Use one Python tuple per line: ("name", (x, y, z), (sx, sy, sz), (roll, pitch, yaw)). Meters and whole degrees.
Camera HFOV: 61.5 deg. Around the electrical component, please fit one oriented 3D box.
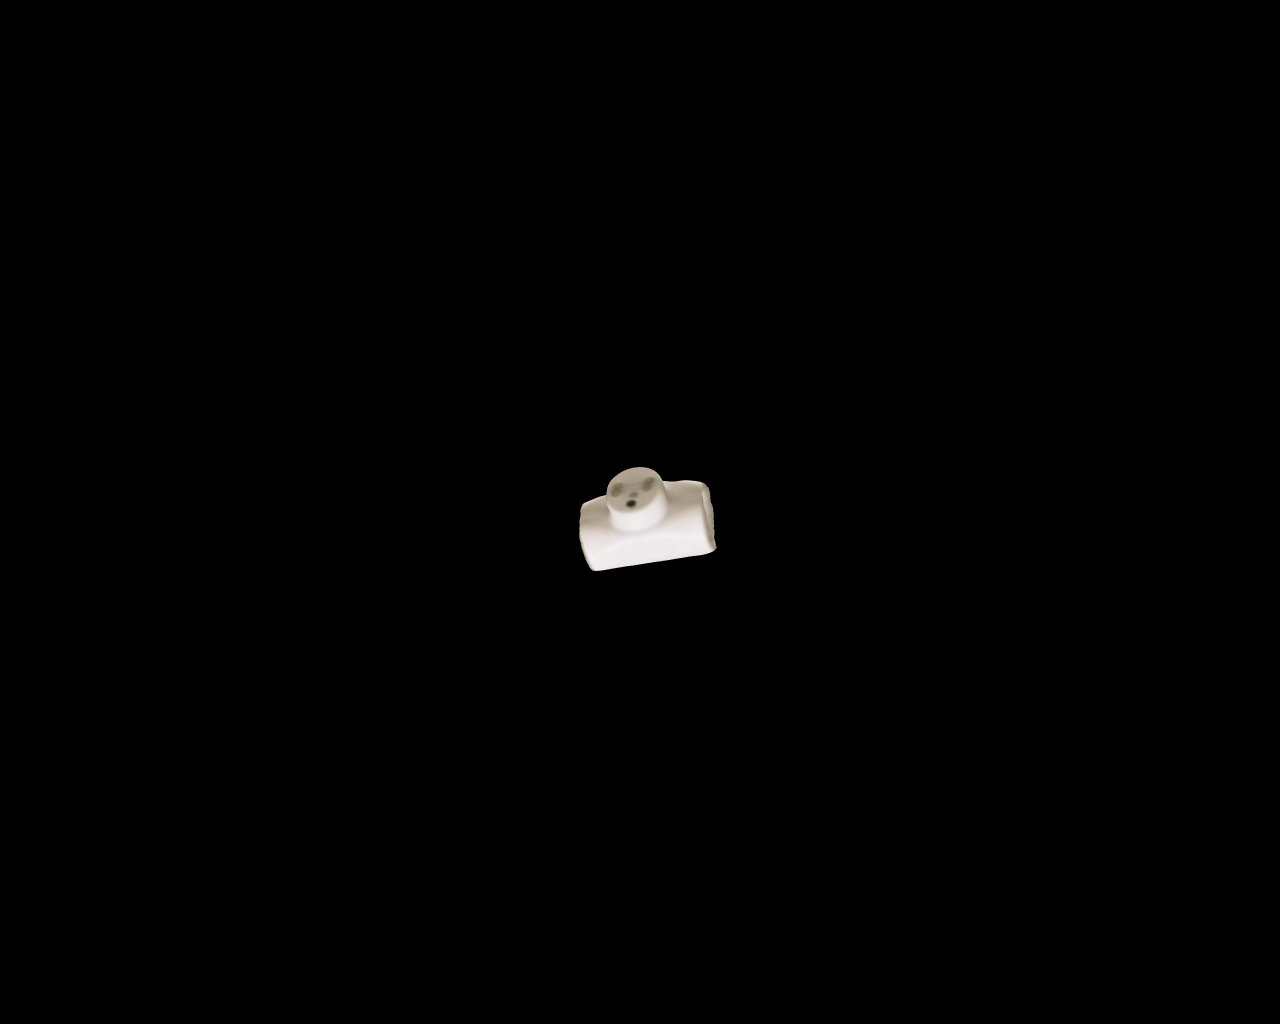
("electrical component", (0.001, -0.003, 0.650), (0.077, 0.044, 0.079), (-10, -43, 11))
